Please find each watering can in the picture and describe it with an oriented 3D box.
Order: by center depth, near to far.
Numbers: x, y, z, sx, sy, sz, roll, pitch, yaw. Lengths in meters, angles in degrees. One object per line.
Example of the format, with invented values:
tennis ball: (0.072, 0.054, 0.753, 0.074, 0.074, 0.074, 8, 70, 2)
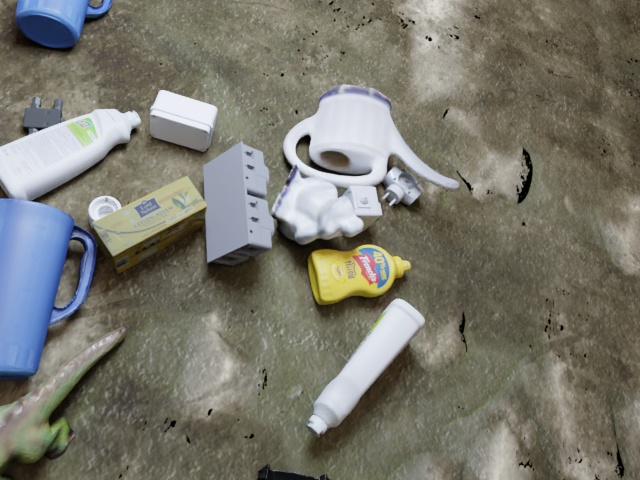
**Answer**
watering can: (0.104, -0.197, 1.030, 0.348, 0.102, 0.229, 7, 64, 3)

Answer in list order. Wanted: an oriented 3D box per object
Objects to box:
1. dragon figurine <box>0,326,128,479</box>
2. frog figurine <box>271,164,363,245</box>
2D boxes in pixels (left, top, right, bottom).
dragon figurine: (-0.403, 0.237, 0.619, 0.122, 0.238, 0.417, 34, 63, 4)
frog figurine: (0.003, -0.047, 0.929, 0.160, 0.120, 0.140, 23, 44, 6)
